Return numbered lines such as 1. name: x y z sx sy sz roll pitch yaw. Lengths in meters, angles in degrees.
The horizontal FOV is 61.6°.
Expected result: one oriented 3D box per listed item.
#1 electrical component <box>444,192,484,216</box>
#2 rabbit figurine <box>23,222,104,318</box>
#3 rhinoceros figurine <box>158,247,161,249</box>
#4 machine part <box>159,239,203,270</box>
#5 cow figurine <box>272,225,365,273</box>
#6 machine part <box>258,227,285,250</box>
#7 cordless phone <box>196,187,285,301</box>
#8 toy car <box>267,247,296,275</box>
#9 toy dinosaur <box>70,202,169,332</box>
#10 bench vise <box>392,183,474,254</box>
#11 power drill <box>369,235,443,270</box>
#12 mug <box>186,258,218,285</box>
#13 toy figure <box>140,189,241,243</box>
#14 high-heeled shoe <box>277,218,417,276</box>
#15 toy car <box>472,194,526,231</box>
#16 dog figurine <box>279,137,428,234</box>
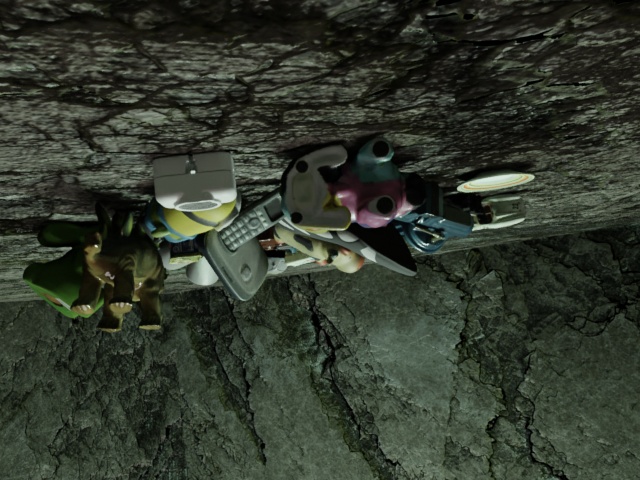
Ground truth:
1. electrical component: 0.286 -0.070 1.172 0.119 0.047 0.075 -13 170 31
2. rabbit figurine: -0.438 0.035 0.972 0.159 0.170 0.121 43 146 -21
3. rhinoceros figurine: -0.397 0.019 1.154 0.112 0.073 0.190 -15 177 -31
4. machine part: -0.309 0.019 1.190 0.079 0.079 0.243 -3 172 -29
5. cow figurine: -0.002 -0.003 1.015 0.195 0.085 0.127 29 168 14
6. machine part: -0.166 -0.008 1.195 0.179 0.056 0.179 -6 173 -1
7. cordless phone: -0.095 -0.005 0.860 0.184 0.146 0.089 -32 -146 -7
8. toy car: -0.139 0.045 1.474 0.162 0.103 0.109 -12 171 21
9. toy dinosaur: -0.307 0.050 0.889 0.105 0.198 0.471 3 162 -6
10. bench vise: 0.178 -0.033 1.087 0.223 0.129 0.241 1 166 -31
11. power drill: 0.193 0.005 1.284 0.207 0.085 0.232 -18 -155 -21
12. mug: -0.280 0.037 1.311 0.081 0.110 0.107 3 126 -28
13. toy figure: -0.191 -0.042 0.765 0.180 0.082 0.089 -10 167 36
14. high-heeled shoe: 0.034 0.001 0.899 0.145 0.249 0.086 -45 -178 45
15. toy car: 0.363 -0.058 1.229 0.202 0.073 0.056 -9 176 16
16. dog figurine: 0.054 -0.063 0.758 0.192 0.108 0.219 -9 176 10
